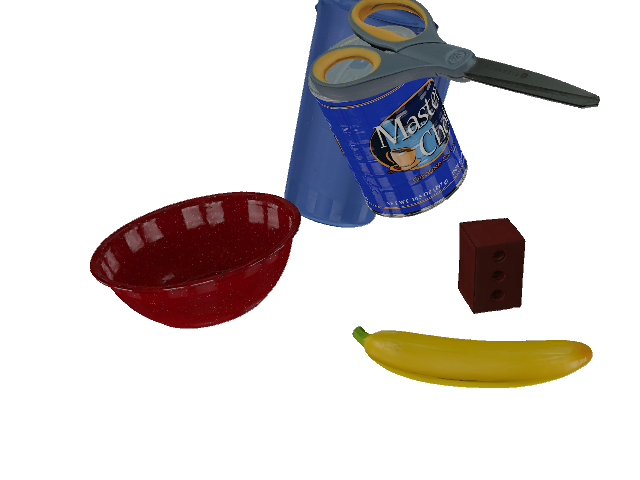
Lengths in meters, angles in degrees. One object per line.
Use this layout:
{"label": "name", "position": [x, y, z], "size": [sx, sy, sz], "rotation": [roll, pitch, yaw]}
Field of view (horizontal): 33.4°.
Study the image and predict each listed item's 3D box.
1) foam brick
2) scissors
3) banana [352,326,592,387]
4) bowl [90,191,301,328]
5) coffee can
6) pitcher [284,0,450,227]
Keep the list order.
{"label": "foam brick", "position": [0.169, 0.024, 1.063], "size": [0.053, 0.078, 0.051], "rotation": [-8, 28, -8]}
{"label": "scissors", "position": [0.064, -0.096, 0.636], "size": [0.096, 0.016, 0.202], "rotation": [-38, 43, -6]}
{"label": "banana", "position": [0.121, 0.091, 0.860], "size": [0.198, 0.037, 0.069], "rotation": [6, 28, 7]}
{"label": "bowl", "position": [-0.088, 0.020, 0.808], "size": [0.162, 0.055, 0.162], "rotation": [-11, 25, 5]}
{"label": "coffee can", "position": [0.062, -0.106, 0.959], "size": [0.103, 0.140, 0.103], "rotation": [-18, 37, 14]}
{"label": "pitcher", "position": [0.044, -0.138, 1.175], "size": [0.145, 0.243, 0.149], "rotation": [11, 20, -9]}
